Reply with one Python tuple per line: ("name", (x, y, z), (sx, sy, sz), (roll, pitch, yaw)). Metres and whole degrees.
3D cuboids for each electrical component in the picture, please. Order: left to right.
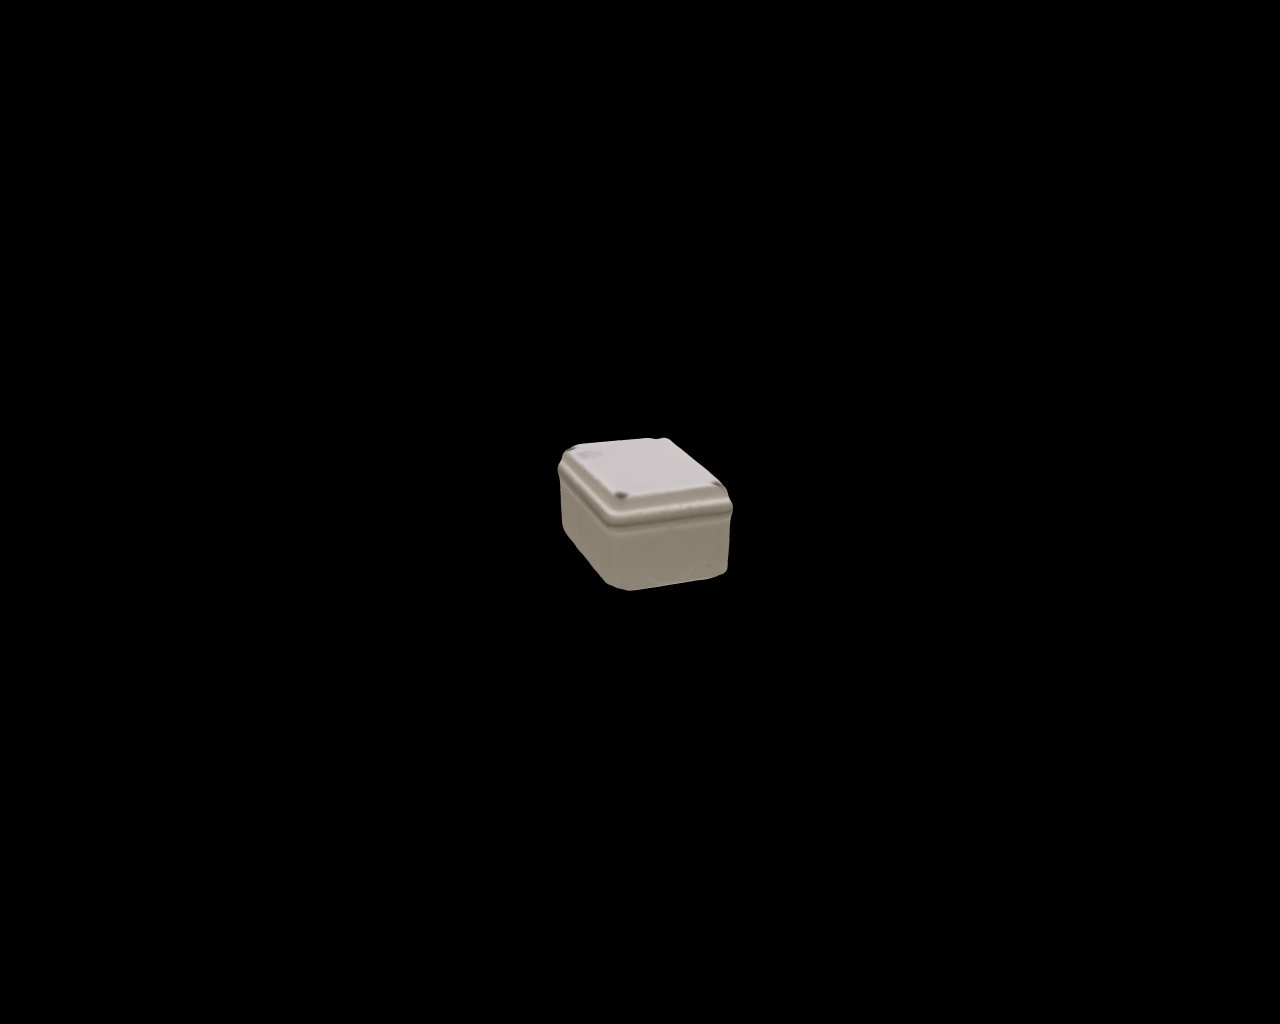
("electrical component", (0.001, -0.003, 0.650), (0.078, 0.057, 0.113), (-7, 22, -18))
